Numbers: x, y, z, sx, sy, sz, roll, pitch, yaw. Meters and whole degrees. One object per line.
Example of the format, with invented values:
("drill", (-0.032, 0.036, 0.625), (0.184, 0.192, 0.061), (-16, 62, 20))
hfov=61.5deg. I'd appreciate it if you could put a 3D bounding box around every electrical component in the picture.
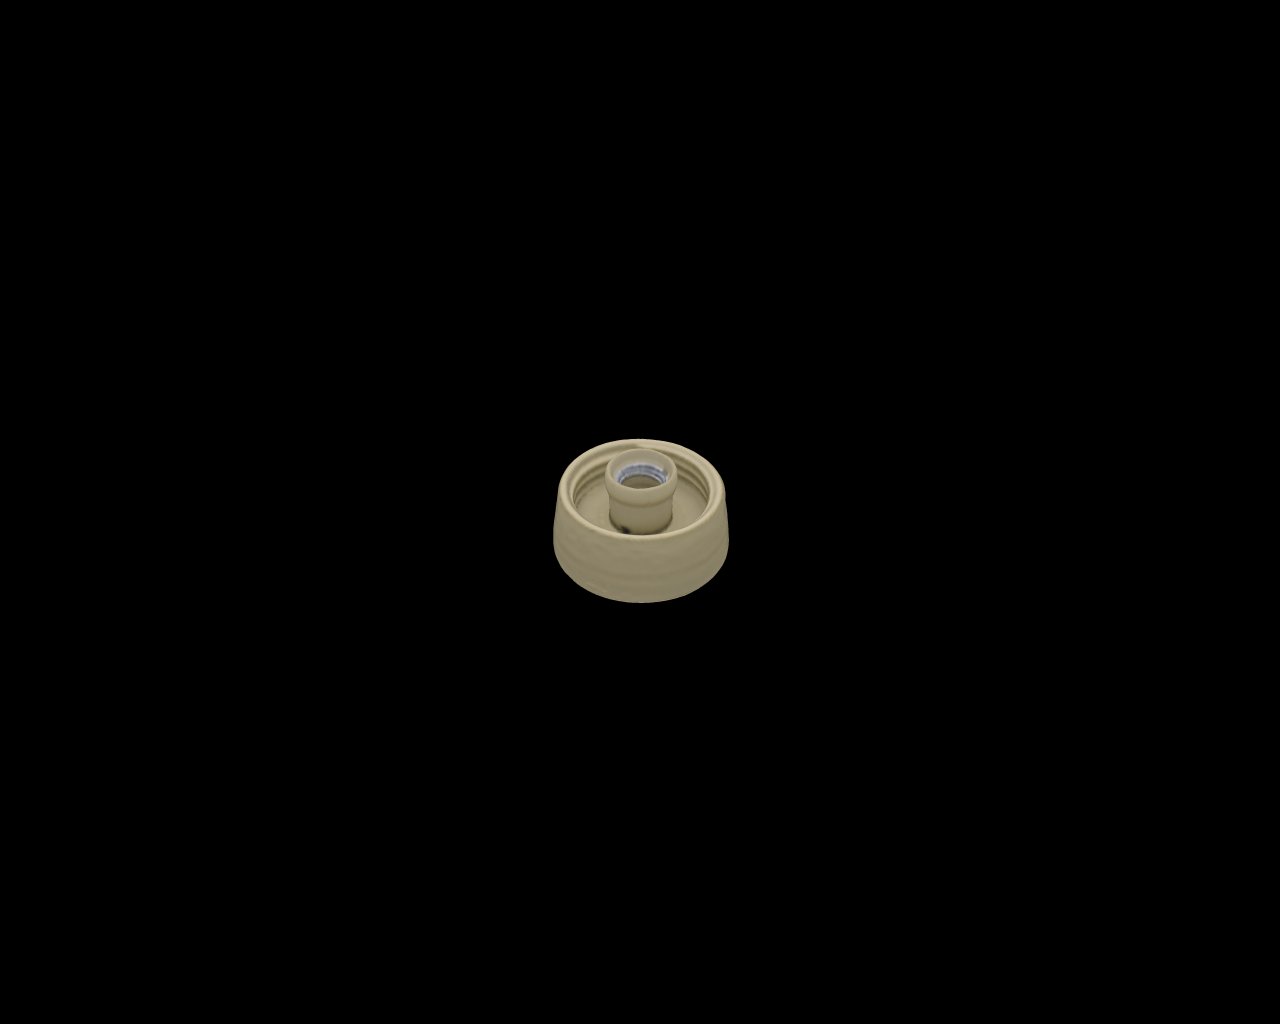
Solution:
("electrical component", (0.001, -0.003, 0.650), (0.108, 0.060, 0.108), (0, 39, 0))
